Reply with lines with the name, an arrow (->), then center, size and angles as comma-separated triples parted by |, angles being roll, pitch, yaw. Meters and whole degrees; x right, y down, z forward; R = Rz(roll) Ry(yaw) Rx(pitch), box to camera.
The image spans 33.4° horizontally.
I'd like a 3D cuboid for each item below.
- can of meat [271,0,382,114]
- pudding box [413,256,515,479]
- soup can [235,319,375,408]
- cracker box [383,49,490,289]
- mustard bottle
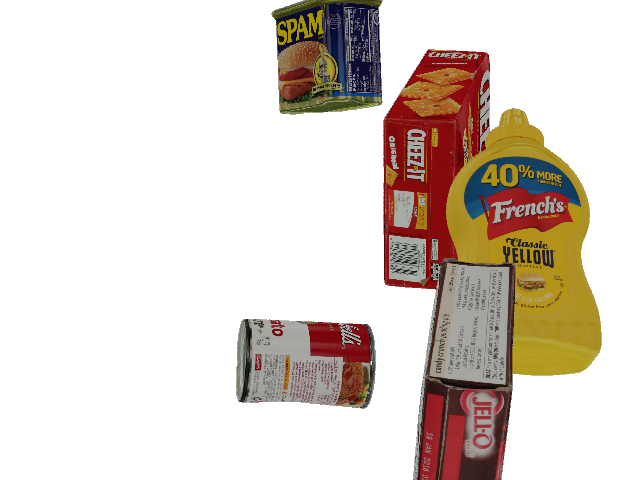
can of meat -> 0.006, -0.147, 0.856 | 0.057, 0.084, 0.102 | -4, 3, -33
pudding box -> 0.064, 0.071, 0.471 | 0.039, 0.090, 0.113 | 6, 26, 6
soup can -> -0.013, 0.098, 0.851 | 0.102, 0.068, 0.068 | 4, -1, -10
cracker box -> 0.115, -0.074, 1.013 | 0.072, 0.164, 0.213 | 5, 27, 16
mustard bottle -> 0.134, -0.007, 0.720 | 0.096, 0.191, 0.058 | 4, -30, -1
